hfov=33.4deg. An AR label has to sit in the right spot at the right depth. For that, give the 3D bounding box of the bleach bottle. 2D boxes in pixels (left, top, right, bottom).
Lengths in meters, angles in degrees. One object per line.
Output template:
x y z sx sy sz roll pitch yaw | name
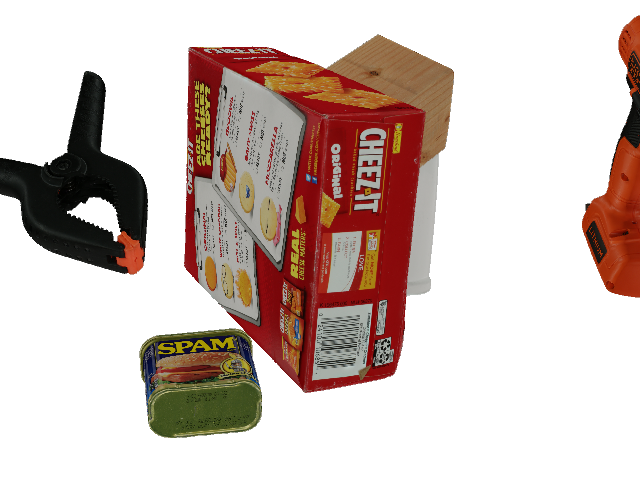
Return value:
0.102 -0.069 1.242 0.068 0.251 0.103 -2 23 -22 | bleach bottle

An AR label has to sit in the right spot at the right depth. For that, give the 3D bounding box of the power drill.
0.249 -0.052 0.787 0.057 0.188 0.184 4 36 -2 | power drill

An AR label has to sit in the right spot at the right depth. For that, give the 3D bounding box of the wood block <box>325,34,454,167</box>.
0.016 -0.083 0.915 0.091 0.090 0.205 31 51 28 | wood block

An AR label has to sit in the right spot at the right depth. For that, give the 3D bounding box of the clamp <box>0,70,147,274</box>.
-0.189 -0.052 0.819 0.164 0.036 0.210 -37 57 -28 | clamp

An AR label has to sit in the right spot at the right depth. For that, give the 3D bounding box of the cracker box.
-0.020 -0.026 0.677 0.072 0.164 0.214 -5 21 -25 | cracker box

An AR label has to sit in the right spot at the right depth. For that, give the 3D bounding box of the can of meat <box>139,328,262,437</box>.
-0.104 0.125 0.929 0.102 0.057 0.084 -4 27 -10 | can of meat
